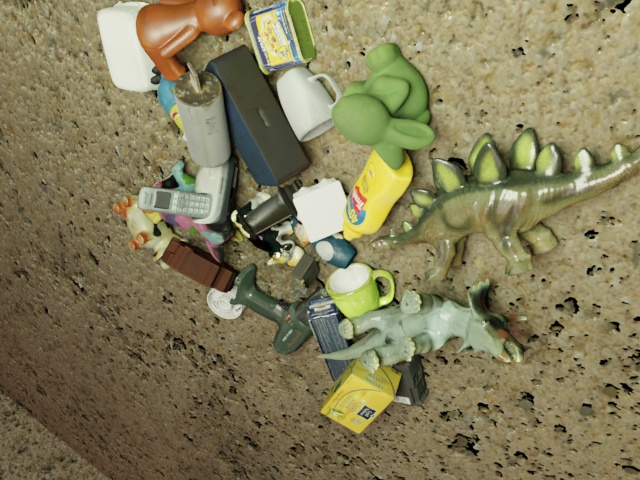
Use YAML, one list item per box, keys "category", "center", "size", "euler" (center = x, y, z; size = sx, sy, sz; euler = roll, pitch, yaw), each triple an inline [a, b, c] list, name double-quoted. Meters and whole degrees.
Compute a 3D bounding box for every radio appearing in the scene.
- category: "radio"
  center: [-0.117, -0.207, 0.938]
  size: [0.229, 0.073, 0.131]
  euler: [63, 162, -13]

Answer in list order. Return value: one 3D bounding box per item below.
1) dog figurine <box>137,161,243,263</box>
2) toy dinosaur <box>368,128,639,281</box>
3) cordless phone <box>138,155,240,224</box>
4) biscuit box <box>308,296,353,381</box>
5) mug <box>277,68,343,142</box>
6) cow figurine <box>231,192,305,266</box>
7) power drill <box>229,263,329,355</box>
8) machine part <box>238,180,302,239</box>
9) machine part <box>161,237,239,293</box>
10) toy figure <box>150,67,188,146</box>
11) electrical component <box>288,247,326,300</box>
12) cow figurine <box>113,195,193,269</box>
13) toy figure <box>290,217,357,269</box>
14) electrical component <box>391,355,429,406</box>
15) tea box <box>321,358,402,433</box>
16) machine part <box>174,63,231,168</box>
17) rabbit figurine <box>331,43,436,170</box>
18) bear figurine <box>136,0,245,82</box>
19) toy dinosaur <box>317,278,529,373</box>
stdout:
- category: "dog figurine"
  center: [-0.275, -0.046, 1.166]
  size: [0.219, 0.108, 0.191]
  euler: [47, 143, -9]
- category: "toy dinosaur"
  center: [0.264, -0.052, 0.780]
  size: [0.472, 0.105, 0.198]
  euler: [-15, 105, 36]
- category: "cordless phone"
  center: [-0.258, -0.108, 1.054]
  size: [0.184, 0.088, 0.146]
  euler: [7, 87, 2]
- category: "biscuit box"
  center: [0.030, 0.207, 1.109]
  size: [0.063, 0.059, 0.202]
  euler: [-14, 126, 6]
- category: "mug"
  center: [-0.018, -0.232, 0.879]
  size: [0.109, 0.081, 0.107]
  euler: [-34, 87, 48]
- category: "cow figurine"
  center: [-0.101, -0.006, 1.074]
  size: [0.068, 0.098, 0.167]
  euler: [-36, 94, 38]
- category: "power drill"
  center: [-0.090, 0.137, 1.182]
  size: [0.207, 0.086, 0.231]
  euler: [29, 131, 8]
- category: "machine part"
  center: [-0.083, -0.051, 1.012]
  size: [0.084, 0.139, 0.039]
  euler: [63, 179, 7]
- category: "machine part"
  center: [-0.262, 0.056, 1.192]
  size: [0.179, 0.179, 0.056]
  euler: [28, 88, 18]
- category: "toy figure"
  center: [-0.250, -0.254, 1.030]
  size: [0.180, 0.089, 0.082]
  euler: [58, 176, 2]
- category: "electrical component"
  center: [-0.024, 0.067, 1.073]
  size: [0.045, 0.102, 0.078]
  euler: [25, 155, 26]
- category: "cow figurine"
  center: [-0.389, -0.019, 1.272]
  size: [0.085, 0.127, 0.195]
  euler: [-31, 84, 43]
- category: "toy figure"
  center: [-0.001, -0.005, 1.034]
  size: [0.155, 0.057, 0.064]
  euler: [35, 94, 14]
- category: "electrical component"
  center: [0.152, 0.269, 1.101]
  size: [0.115, 0.058, 0.134]
  euler: [-1, 118, 34]
- category: "tea box"
  center: [0.080, 0.308, 1.081]
  size: [0.098, 0.068, 0.169]
  euler: [29, 132, 2]
- category: "machine part"
  center: [-0.194, -0.198, 0.907]
  size: [0.079, 0.079, 0.243]
  euler: [35, 156, 12]
- category: "rabbit figurine"
  center: [0.082, -0.177, 0.778]
  size: [0.159, 0.170, 0.121]
  euler: [50, 135, -2]
- category: "bear figurine"
  center: [-0.207, -0.367, 0.920]
  size: [0.196, 0.132, 0.120]
  euler: [-11, 77, 9]
- category: "toy dinosaur"
  center: [0.169, 0.156, 0.947]
  size: [0.405, 0.192, 0.131]
  euler: [-23, 71, 55]
